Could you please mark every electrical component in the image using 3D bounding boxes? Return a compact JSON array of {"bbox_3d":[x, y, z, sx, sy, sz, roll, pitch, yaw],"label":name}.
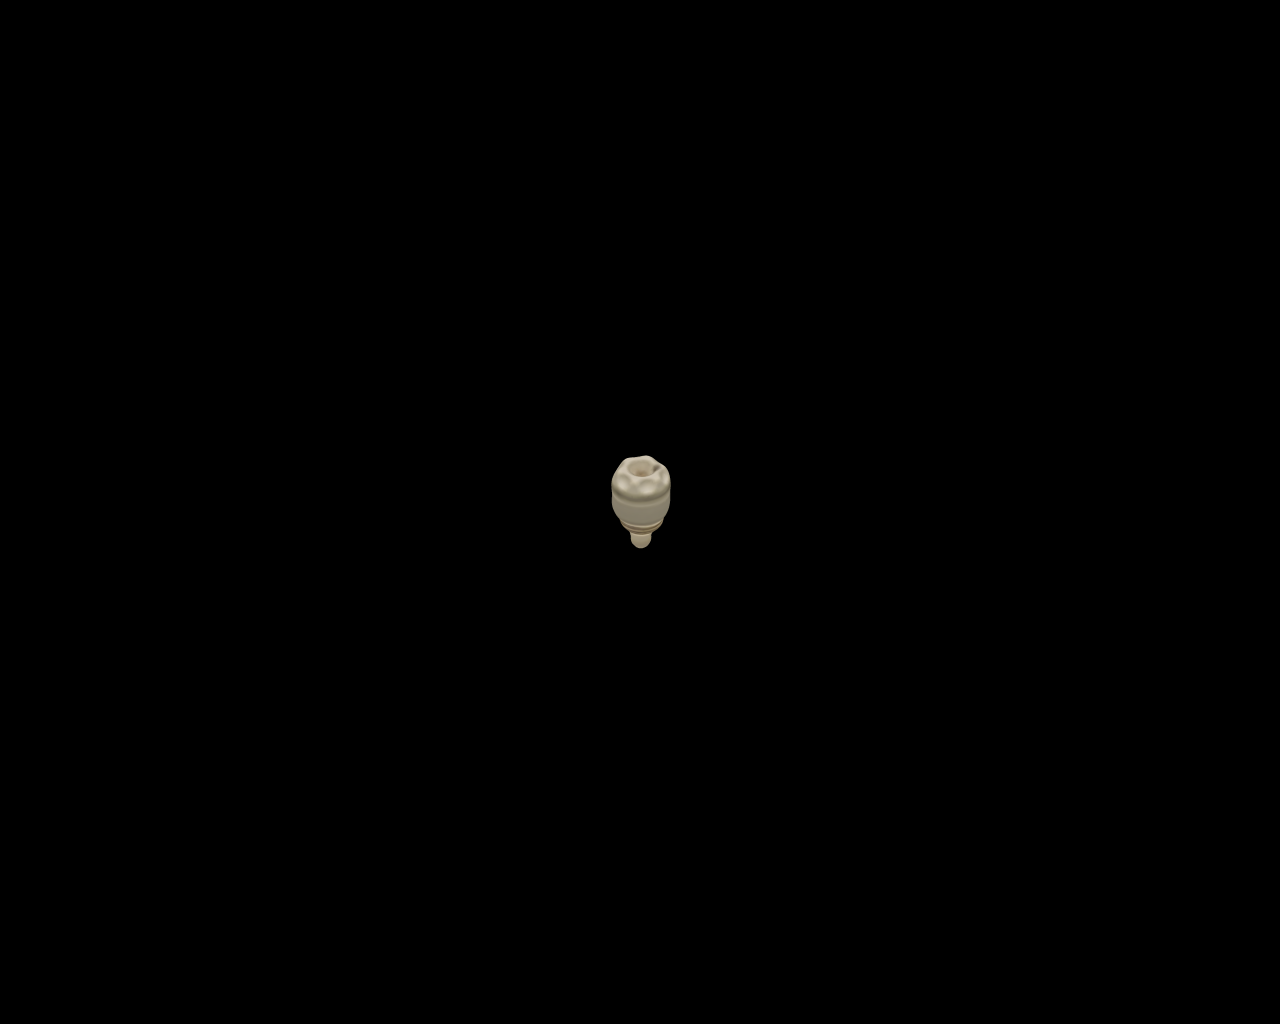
[{"bbox_3d":[0.001,-0.003,0.650,0.035,0.061,0.035,0,38,0],"label":"electrical component"}]
